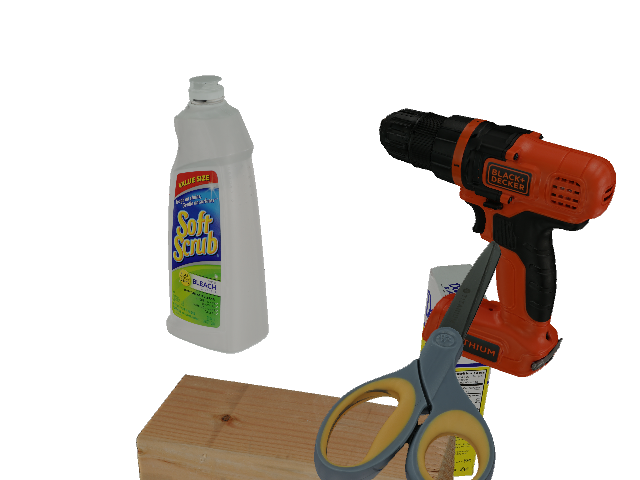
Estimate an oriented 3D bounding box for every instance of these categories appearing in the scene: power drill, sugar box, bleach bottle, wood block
[{"bbox_3d":[0.122,-0.001,0.811,0.185,0.188,0.057,21,35,31],"label":"power drill"},{"bbox_3d":[0.118,0.119,0.961,0.048,0.176,0.093,-5,33,-7],"label":"sugar box"},{"bbox_3d":[-0.102,-0.026,0.980,0.103,0.251,0.067,15,28,37],"label":"bleach bottle"},{"bbox_3d":[-0.014,0.167,0.754,0.206,0.090,0.090,7,26,16],"label":"wood block"}]

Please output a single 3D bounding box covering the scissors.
[{"bbox_3d":[0.078,0.070,0.564,0.096,0.016,0.201,28,48,30],"label":"scissors"}]
